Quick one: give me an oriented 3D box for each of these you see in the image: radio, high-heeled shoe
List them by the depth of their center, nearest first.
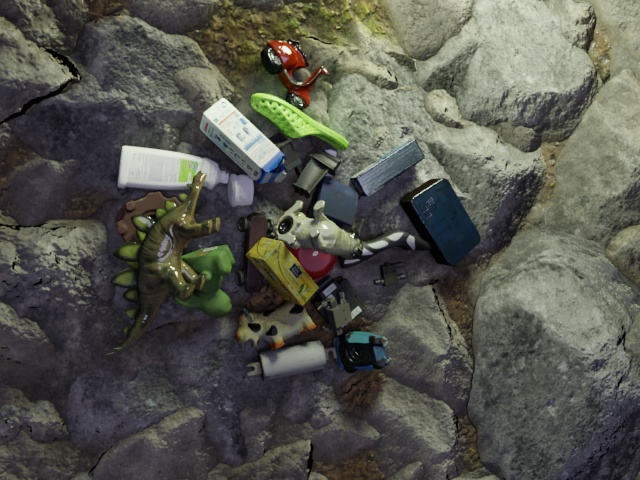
[{"bbox_3d":[0.175,0.037,1.450,0.249,0.086,0.145,18,93,-13],"label":"high-heeled shoe"},{"bbox_3d":[0.338,-0.053,1.492,0.131,0.073,0.229,-37,106,-11],"label":"radio"}]

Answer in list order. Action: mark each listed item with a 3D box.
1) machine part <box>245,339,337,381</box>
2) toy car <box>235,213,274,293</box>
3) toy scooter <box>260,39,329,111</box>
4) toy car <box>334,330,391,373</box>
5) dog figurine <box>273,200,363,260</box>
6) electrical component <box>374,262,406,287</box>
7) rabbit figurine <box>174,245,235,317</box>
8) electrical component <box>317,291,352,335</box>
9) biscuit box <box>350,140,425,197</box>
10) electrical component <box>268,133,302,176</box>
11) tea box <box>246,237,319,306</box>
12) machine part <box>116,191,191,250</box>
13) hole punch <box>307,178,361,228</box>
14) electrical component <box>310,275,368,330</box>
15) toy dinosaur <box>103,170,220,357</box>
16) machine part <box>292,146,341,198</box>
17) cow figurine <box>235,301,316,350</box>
[{"bbox_3d":[-0.073,0.312,1.401,0.243,0.079,0.079,-9,98,-15],"label":"machine part"},{"bbox_3d":[-0.168,0.032,1.360,0.089,0.053,0.202,0,97,-37],"label":"toy car"},{"bbox_3d":[-0.055,-0.425,1.340,0.135,0.075,0.183,-34,106,-11],"label":"toy scooter"},{"bbox_3d":[0.123,0.290,1.440,0.103,0.162,0.109,-15,93,-59],"label":"toy car"},{"bbox_3d":[-0.002,-0.001,1.338,0.190,0.173,0.121,40,63,-45],"label":"dog figurine"},{"bbox_3d":[0.191,0.094,1.487,0.094,0.021,0.063,-12,98,-14],"label":"electrical component"},{"bbox_3d":[-0.275,0.114,1.302,0.159,0.121,0.170,-13,102,-9],"label":"rabbit figurine"},{"bbox_3d":[0.039,0.192,1.383,0.078,0.045,0.102,-27,107,-41],"label":"electrical component"},{"bbox_3d":[0.182,-0.192,1.439,0.203,0.059,0.062,-33,102,-11],"label":"biscuit box"},{"bbox_3d":[-0.085,-0.204,1.350,0.048,0.075,0.119,-31,130,-14],"label":"electrical component"},{"bbox_3d":[-0.093,0.078,1.328,0.068,0.098,0.169,-49,122,-20],"label":"tea box"},{"bbox_3d":[-0.394,-0.031,1.287,0.179,0.056,0.179,-2,96,-17],"label":"machine part"},{"bbox_3d":[0.039,-0.095,1.393,0.142,0.092,0.115,20,86,-14],"label":"hole punch"},{"bbox_3d":[0.044,0.162,1.432,0.115,0.058,0.134,-39,104,-12],"label":"electrical component"},{"bbox_3d":[-0.357,0.061,1.206,0.199,0.105,0.471,19,89,9],"label":"toy dinosaur"},{"bbox_3d":[-0.011,-0.167,1.353,0.084,0.039,0.139,39,74,2],"label":"machine part"},{"bbox_3d":[-0.124,0.212,1.368,0.195,0.085,0.127,-24,83,-22],"label":"cow figurine"}]
